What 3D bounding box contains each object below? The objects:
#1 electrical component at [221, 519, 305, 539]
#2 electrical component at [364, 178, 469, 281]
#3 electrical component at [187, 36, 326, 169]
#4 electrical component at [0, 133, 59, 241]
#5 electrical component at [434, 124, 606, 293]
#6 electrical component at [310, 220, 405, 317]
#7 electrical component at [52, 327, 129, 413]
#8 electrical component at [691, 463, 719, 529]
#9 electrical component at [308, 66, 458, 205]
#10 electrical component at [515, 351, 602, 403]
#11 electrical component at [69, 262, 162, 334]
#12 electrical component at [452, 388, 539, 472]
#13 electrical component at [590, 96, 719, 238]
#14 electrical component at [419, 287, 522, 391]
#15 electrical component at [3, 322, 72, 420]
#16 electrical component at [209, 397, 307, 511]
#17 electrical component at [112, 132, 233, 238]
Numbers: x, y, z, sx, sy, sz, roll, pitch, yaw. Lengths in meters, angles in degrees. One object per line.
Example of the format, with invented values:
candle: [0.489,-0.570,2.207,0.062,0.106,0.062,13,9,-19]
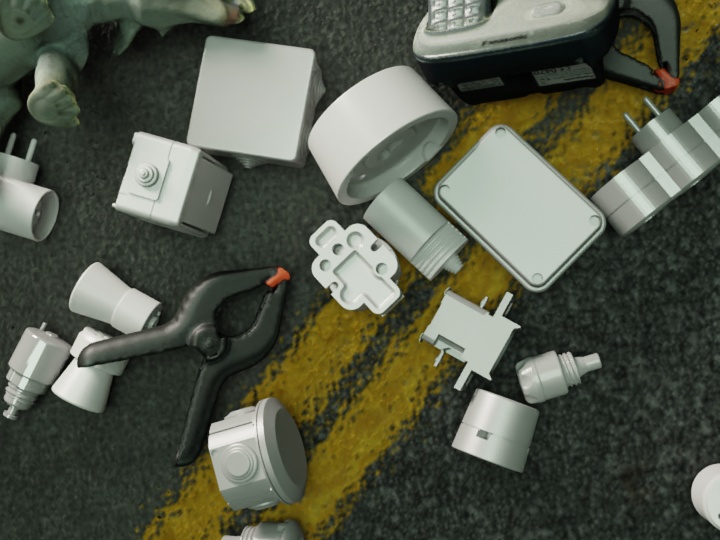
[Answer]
electrical component: [-0.075,0.213,0.819,0.062,0.048,0.048,0,85,15]
electrical component: [0.047,-0.028,0.821,0.081,0.043,0.043,44,92,9]
electrical component: [-0.080,-0.130,0.846,0.100,0.048,0.099,10,87,9]
electrical component: [-0.284,-0.071,0.873,0.077,0.043,0.079,17,87,9]
electrical component: [0.119,-0.045,0.805,0.113,0.057,0.078,45,92,9]
electrical component: [0.000,0.000,0.819,0.058,0.057,0.078,-44,81,3]
electrical component: [-0.211,0.078,0.849,0.045,0.045,0.055,26,89,10]
electrical component: [0.264,0.163,0.768,0.045,0.055,0.045,-1,85,8]
electrical component: [0.012,-0.106,0.804,0.108,0.108,0.060,-36,75,4]
electrical component: [0.149,0.076,0.802,0.061,0.035,0.035,-17,83,4]
electrical component: [-0.191,0.028,0.853,0.065,0.044,0.044,28,90,5]
electrical component: [0.102,0.118,0.796,0.055,0.055,0.047,19,85,9]
electrical component: [0.226,-0.094,0.796,0.138,0.052,0.073,-38,81,4]
electrical component: [0.083,0.048,0.810,0.064,0.042,0.081,29,89,11]
electrical component: [-0.262,0.082,0.858,0.040,0.040,0.078,27,90,10]
electrical component: [-0.075,0.140,0.807,0.051,0.080,0.080,-17,83,12]
electrical component: [-0.142,-0.064,0.825,0.061,0.096,0.061,16,88,9]
